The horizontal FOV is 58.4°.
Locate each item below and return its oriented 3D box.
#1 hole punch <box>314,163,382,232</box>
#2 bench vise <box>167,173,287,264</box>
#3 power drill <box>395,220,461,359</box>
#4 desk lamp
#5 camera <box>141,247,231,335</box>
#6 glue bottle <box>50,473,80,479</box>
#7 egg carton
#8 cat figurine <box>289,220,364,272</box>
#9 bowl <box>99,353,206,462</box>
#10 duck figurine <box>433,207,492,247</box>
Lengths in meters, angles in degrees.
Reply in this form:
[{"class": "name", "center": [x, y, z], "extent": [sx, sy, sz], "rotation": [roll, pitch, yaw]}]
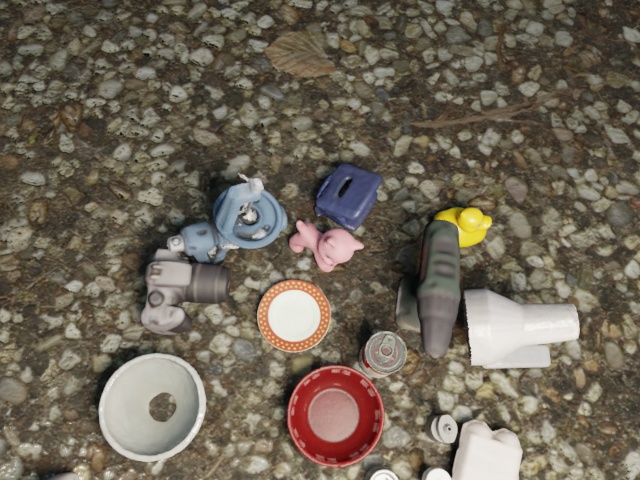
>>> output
[{"class": "hole punch", "center": [0.050, -0.084, 1.059], "extent": [0.101, 0.091, 0.109], "rotation": [30, 73, 6]}, {"class": "bench vise", "center": [-0.150, -0.025, 0.959], "extent": [0.207, 0.220, 0.121], "rotation": [-39, 78, -14]}, {"class": "power drill", "center": [0.182, 0.092, 0.951], "extent": [0.075, 0.208, 0.230], "rotation": [9, 72, 0]}, {"class": "desk lamp", "center": [0.313, 0.147, 0.939], "extent": [0.203, 0.213, 0.118], "rotation": [-1, 72, -4]}, {"class": "camera", "center": [-0.227, 0.087, 0.982], "extent": [0.137, 0.101, 0.143], "rotation": [4, 72, -2]}, {"class": "glue bottle", "center": [-0.393, 0.387, 0.838], "extent": [0.037, 0.173, 0.078], "rotation": [-18, 74, -9]}, {"class": "egg carton", "center": [0.269, 0.379, 0.939], "extent": [0.107, 0.069, 0.150], "rotation": [17, 72, 2]}, {"class": "cat figurine", "center": [0.009, 0.004, 1.015], "extent": [0.127, 0.118, 0.067], "rotation": [32, 73, 6]}, {"class": "bowl", "center": [-0.266, 0.272, 0.935], "extent": [0.167, 0.075, 0.167], "rotation": [1, 72, -3]}, {"class": "duck figurine", "center": [0.266, -0.033, 1.060], "extent": [0.104, 0.086, 0.077], "rotation": [8, 72, -1]}]
